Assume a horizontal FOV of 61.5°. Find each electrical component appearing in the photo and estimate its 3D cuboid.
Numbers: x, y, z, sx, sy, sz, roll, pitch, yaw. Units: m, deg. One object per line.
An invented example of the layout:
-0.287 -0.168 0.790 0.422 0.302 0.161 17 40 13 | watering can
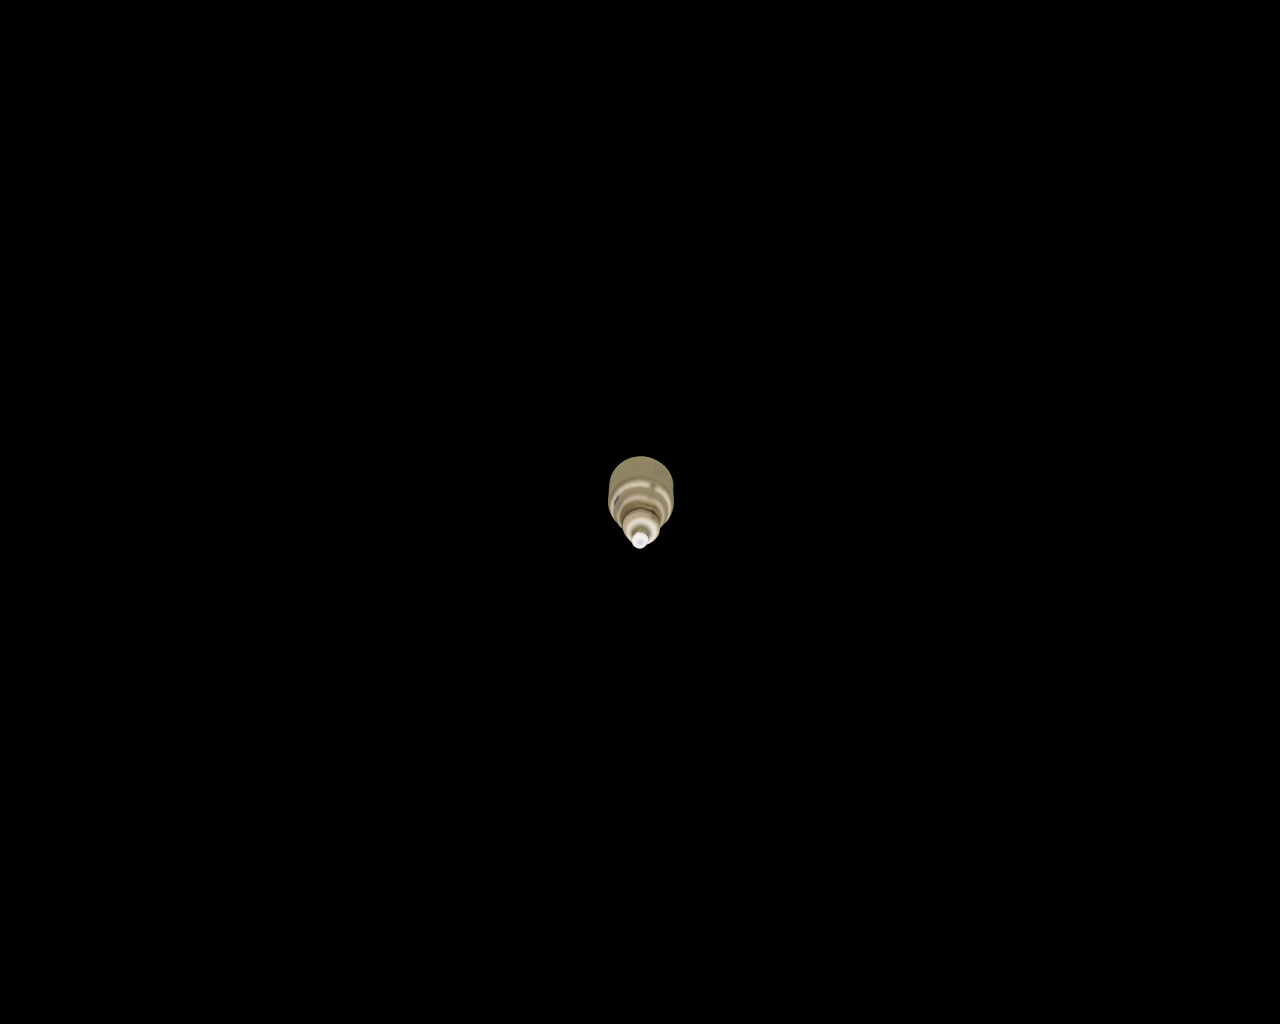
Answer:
0.001 -0.003 0.650 0.040 0.040 0.078 0 31 0 | electrical component
